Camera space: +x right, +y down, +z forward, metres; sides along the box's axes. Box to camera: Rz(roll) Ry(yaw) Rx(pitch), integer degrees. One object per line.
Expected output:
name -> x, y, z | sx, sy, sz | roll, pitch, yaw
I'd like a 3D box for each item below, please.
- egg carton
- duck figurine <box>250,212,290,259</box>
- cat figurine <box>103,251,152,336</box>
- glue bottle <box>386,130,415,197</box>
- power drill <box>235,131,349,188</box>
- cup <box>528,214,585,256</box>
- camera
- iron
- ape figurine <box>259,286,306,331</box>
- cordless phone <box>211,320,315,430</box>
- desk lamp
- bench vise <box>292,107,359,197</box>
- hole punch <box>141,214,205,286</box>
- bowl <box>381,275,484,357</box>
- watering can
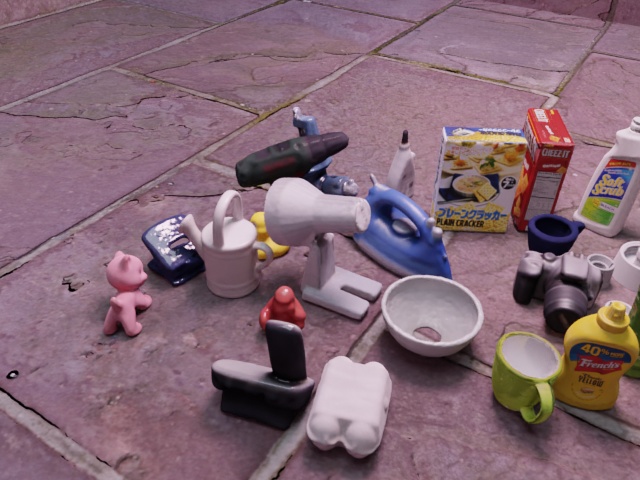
egg carton -> 0.045, 0.236, 0.820 | 0.107, 0.069, 0.150 | 8, 38, 9
duck figurine -> -0.108, -0.015, 1.133 | 0.104, 0.086, 0.077 | -3, 37, -5
cat figurine -> -0.333, 0.080, 0.975 | 0.067, 0.118, 0.127 | 0, 37, -1
glue bottle -> 0.182, -0.163, 1.263 | 0.078, 0.173, 0.037 | -31, 47, -35
power drill -> -0.053, -0.113, 1.161 | 0.230, 0.208, 0.075 | -11, 39, -15
cup -> 0.452, 0.008, 1.110 | 0.118, 0.095, 0.091 | -11, 39, -15
camera -> 0.415, 0.086, 1.001 | 0.143, 0.101, 0.137 | 14, 39, 16
iron -> 0.169, -0.021, 1.101 | 0.119, 0.141, 0.257 | -25, 45, -30
ape figurine -> -0.061, 0.117, 0.956 | 0.077, 0.092, 0.076 | 9, 38, 11
cordless phone -> -0.082, 0.169, 0.810 | 0.147, 0.185, 0.094 | 9, 38, 10
desk lamp -> 0.009, 0.004, 1.005 | 0.202, 0.214, 0.118 | 18, 41, 21
bench vise -> 0.000, -0.169, 1.226 | 0.207, 0.220, 0.122 | 15, 40, 18
hole punch -> -0.266, 0.015, 1.084 | 0.100, 0.091, 0.109 | 28, 45, 31
bowl -> 0.182, 0.137, 0.949 | 0.167, 0.075, 0.167 | 1, 37, 0
watering can -> -0.169, 0.001, 1.020 | 0.173, 0.194, 0.101 | -1, 37, -2
